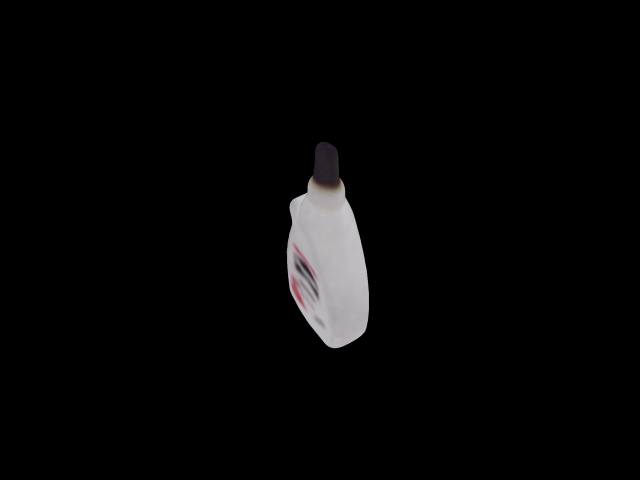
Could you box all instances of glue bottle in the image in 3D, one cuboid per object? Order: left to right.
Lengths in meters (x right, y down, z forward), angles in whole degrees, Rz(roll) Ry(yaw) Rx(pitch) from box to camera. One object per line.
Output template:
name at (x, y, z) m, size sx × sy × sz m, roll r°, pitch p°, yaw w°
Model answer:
glue bottle at (0.004, 0.001, 0.400) m, size 0.037 × 0.173 × 0.078 m, roll -27°, pitch 53°, yaw -22°
